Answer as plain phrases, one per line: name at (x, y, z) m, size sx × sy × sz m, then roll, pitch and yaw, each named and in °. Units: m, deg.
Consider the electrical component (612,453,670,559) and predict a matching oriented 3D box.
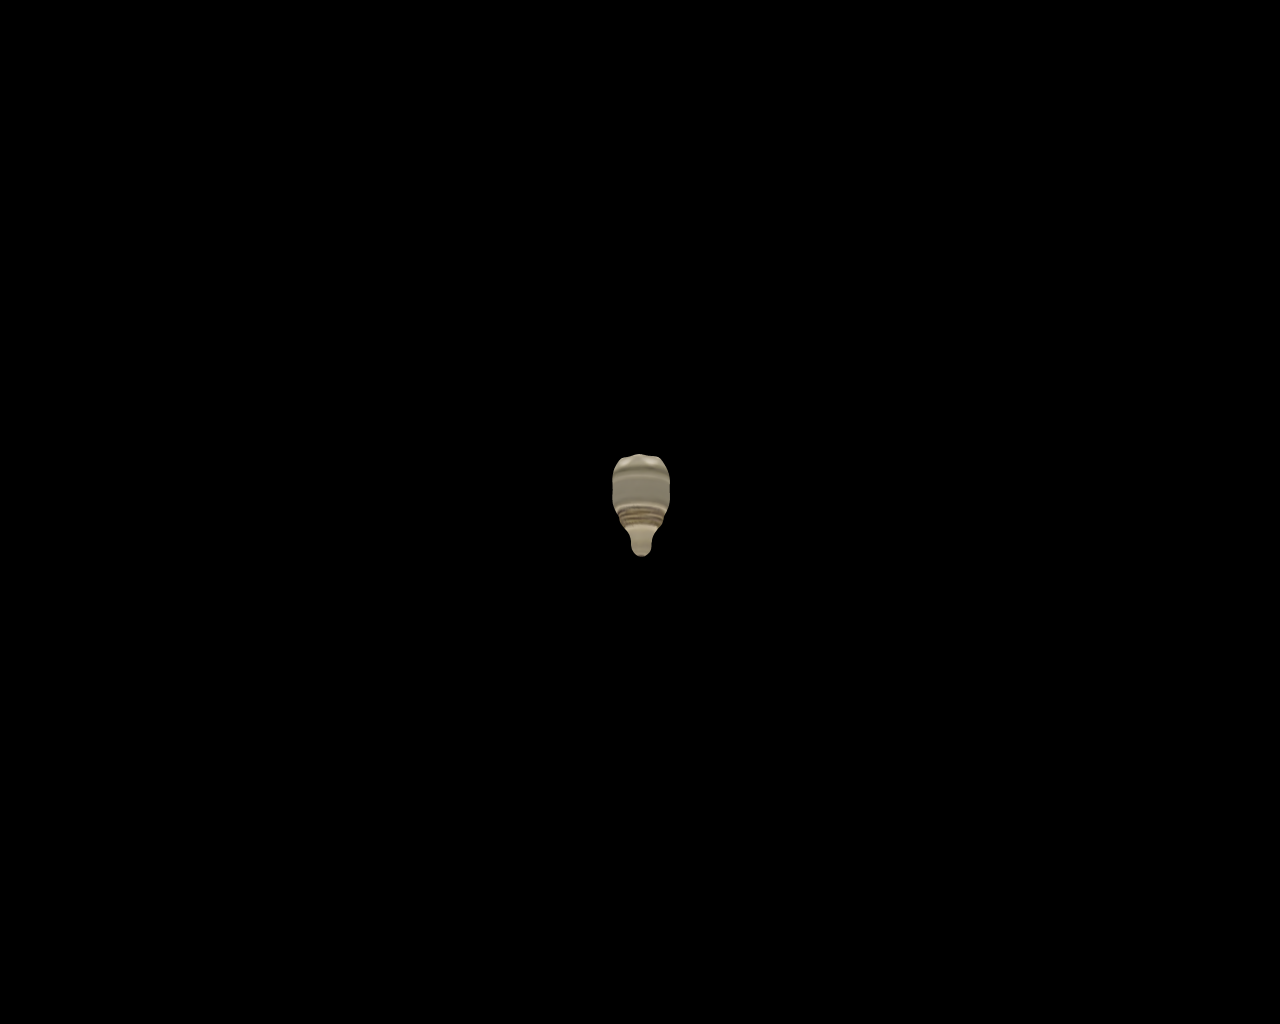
electrical component at (0.001, -0.003, 0.650) m, size 0.035 × 0.061 × 0.035 m, roll 0°, pitch -15°, yaw 0°
